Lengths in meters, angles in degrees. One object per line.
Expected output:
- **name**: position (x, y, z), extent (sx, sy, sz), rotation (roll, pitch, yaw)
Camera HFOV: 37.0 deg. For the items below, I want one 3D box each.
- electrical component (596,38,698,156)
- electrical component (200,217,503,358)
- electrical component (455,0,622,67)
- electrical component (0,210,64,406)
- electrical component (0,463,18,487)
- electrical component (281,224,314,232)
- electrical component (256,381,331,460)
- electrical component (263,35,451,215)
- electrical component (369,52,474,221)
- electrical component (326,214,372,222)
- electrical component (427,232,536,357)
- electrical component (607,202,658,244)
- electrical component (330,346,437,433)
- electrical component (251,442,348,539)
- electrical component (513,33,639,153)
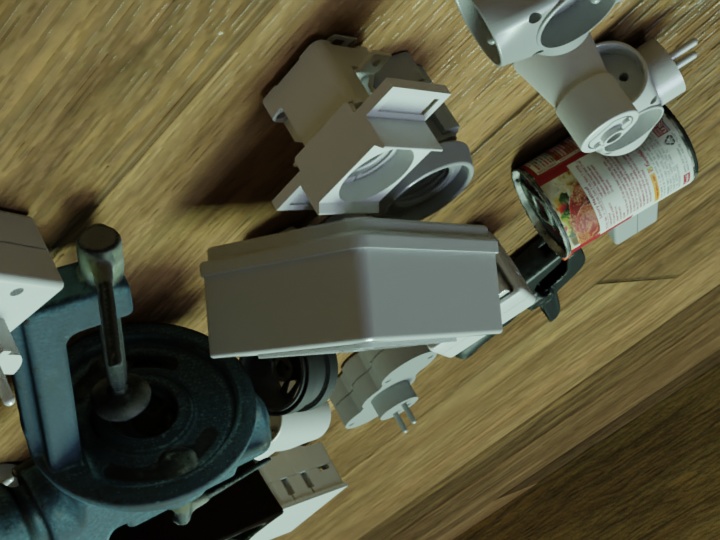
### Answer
- **electrical component**: position (0.164, -0.109, 0.633), extent (0.079, 0.044, 0.077), rotation (-33, 161, 7)
- **electrical component**: position (-0.003, 0.011, 0.530), extent (0.109, 0.056, 0.109), rotation (-9, 173, 41)
- **electrical component**: position (0.087, -0.122, 0.486), extent (0.077, 0.044, 0.079), rotation (-31, 161, 1)
- **electrical component**: position (-0.164, 0.028, 0.441), extent (0.083, 0.075, 0.047), rotation (-37, 160, 17)
- **electrical component**: position (-0.241, 0.145, 0.654), extent (0.074, 0.052, 0.138), rotation (-38, 160, 21)
- **electrical component**: position (-0.031, -0.010, 0.607), extent (0.061, 0.035, 0.035), rotation (-30, 161, -10)
- **electrical component**: position (-0.074, 0.128, 0.871), extent (0.079, 0.044, 0.077), rotation (-38, 160, 20)
- **electrical component**: position (-0.006, -0.063, 0.467), extent (0.042, 0.063, 0.081), rotation (-3, 147, -51)
- **electrical component**: position (0.019, -0.058, 0.525), extent (0.058, 0.057, 0.078), rotation (-22, 159, -24)
- **electrical component**: position (0.000, 0.000, 0.644), extent (0.078, 0.058, 0.057), rotation (-35, 158, 10)
- **electrical component**: position (0.070, 0.019, 0.787), extent (0.096, 0.061, 0.061), rotation (-35, 161, 11)
- **electrical component**: position (0.178, -0.047, 0.805), extent (0.076, 0.047, 0.083), rotation (-32, 161, 5)
- **electrical component**: position (0.024, 0.102, 0.908), extent (0.052, 0.073, 0.138), rotation (-18, 158, -32)
- **electrical component**: position (-0.118, 0.226, 1.029), extent (0.186, 0.060, 0.105), rotation (-8, 151, -48)
- **electrical component**: position (0.116, -0.095, 0.565), extent (0.044, 0.065, 0.044), rotation (-27, 161, -10)
